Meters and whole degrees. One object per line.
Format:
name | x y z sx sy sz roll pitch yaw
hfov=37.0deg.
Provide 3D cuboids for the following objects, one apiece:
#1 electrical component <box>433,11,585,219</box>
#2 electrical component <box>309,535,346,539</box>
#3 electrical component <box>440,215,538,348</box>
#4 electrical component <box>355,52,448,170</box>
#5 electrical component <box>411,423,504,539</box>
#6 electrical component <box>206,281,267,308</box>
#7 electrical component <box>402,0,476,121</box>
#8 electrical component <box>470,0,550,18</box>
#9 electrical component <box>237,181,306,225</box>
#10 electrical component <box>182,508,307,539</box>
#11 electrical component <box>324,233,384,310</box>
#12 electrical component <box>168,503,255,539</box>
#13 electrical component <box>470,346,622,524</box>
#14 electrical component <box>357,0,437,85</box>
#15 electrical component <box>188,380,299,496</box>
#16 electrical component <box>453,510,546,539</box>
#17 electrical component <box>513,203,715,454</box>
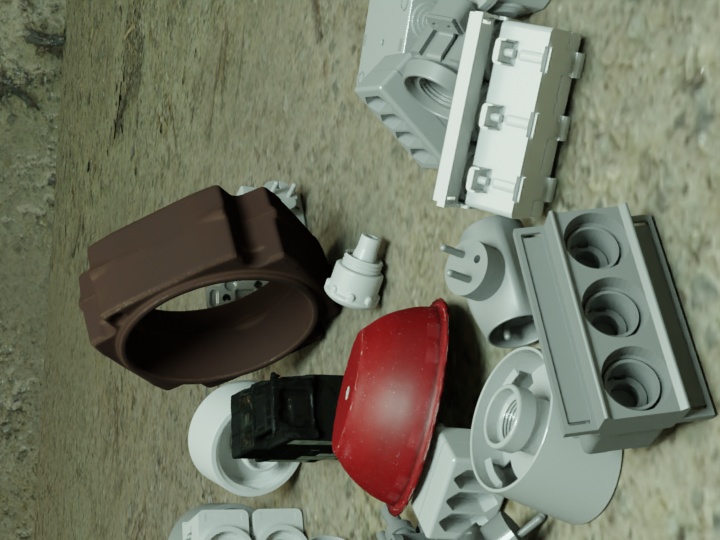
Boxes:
electrical component | 0.095 -0.097 0.687 0.063 0.079 0.121 19 105 35
electrical component | -0.037 0.268 0.943 0.079 0.043 0.077 -142 60 -62
electrical component | 0.082 0.003 0.689 0.043 0.079 0.077 -38 50 36
electrical component | 0.055 -0.129 0.791 0.075 0.083 0.047 -48 22 -11
electrical component | 0.064 0.136 0.740 0.076 0.047 0.065 -119 41 -60
electrical component | -0.122 0.036 1.146 0.057 0.078 0.058 105 163 -75
electrical component | 0.065 -0.139 0.733 0.058 0.078 0.057 21 73 38
electrical component | 0.097 -0.211 0.728 0.080 0.051 0.080 -175 90 -66
electrical component | -0.087 -0.064 1.090 0.076 0.066 0.047 124 143 -47
electrical component | -0.102 0.320 1.001 0.060 0.105 0.186 133 136 -54
electrical component | 0.000 0.000 0.913 0.048 0.048 0.062 46 120 59
electrical component | -0.135 0.286 1.083 0.060 0.108 0.108 -29 59 55
electrical component | 0.112 0.098 0.651 0.099 0.064 0.099 -53 26 41
electrical component | 0.038 -0.177 0.855 0.100 0.048 0.099 -148 65 -64
electrical component | -0.105 0.166 1.041 0.060 0.108 0.108 20 104 59
electrical component | 0.084 0.177 0.671 0.079 0.077 0.044 -40 75 7
electrical component | 0.133 0.033 0.586 0.063 0.079 0.121 93 169 -61
